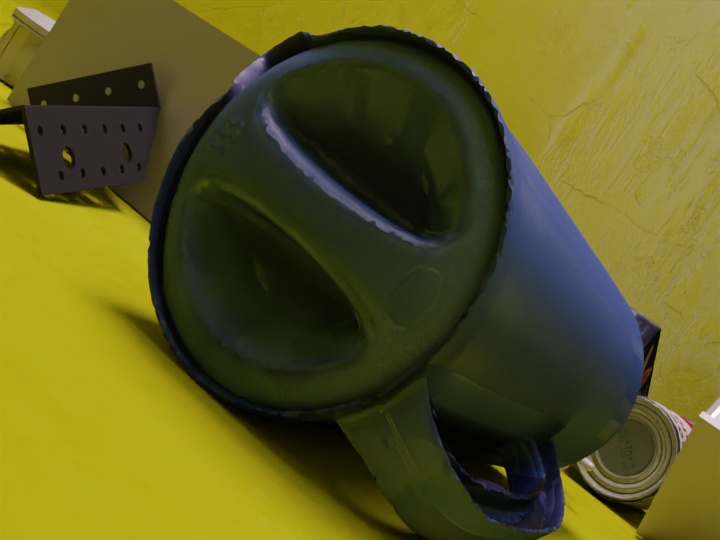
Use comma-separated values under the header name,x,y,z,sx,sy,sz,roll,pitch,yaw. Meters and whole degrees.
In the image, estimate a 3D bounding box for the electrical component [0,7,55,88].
name,x,y,z,sx,sy,sz,roll,pitch,yaw
electrical component,-0.216,-0.144,0.755,0.080,0.051,0.080,34,5,-3

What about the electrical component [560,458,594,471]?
name,x,y,z,sx,sy,sz,roll,pitch,yaw
electrical component,0.098,0.085,0.586,0.066,0.047,0.077,31,6,-34

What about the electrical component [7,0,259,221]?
name,x,y,z,sx,sy,sz,roll,pitch,yaw
electrical component,-0.110,-0.093,0.627,0.186,0.105,0.060,37,5,33

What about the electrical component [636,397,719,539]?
name,x,y,z,sx,sy,sz,roll,pitch,yaw
electrical component,0.252,0.148,0.557,0.186,0.105,0.060,36,48,25
